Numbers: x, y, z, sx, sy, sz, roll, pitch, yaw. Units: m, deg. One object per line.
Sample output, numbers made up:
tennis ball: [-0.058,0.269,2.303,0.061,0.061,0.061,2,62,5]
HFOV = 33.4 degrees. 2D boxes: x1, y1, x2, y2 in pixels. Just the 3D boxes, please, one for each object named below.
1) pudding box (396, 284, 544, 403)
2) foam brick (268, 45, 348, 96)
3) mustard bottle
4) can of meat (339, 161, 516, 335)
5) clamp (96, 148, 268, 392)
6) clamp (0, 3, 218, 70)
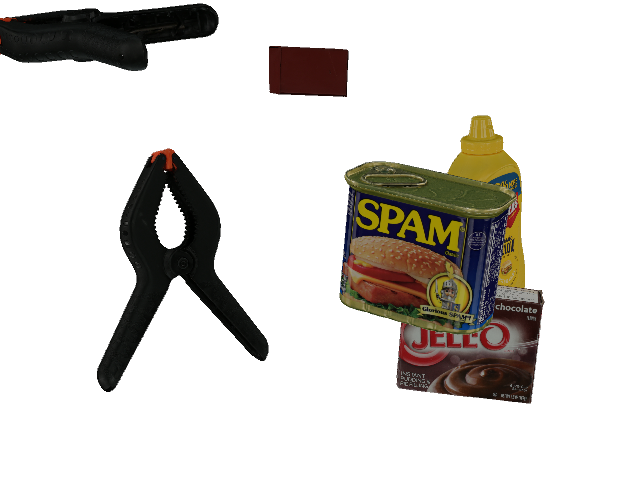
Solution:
pudding box: [0.121,0.080,0.873,0.113,0.090,0.039,5,21,7]
foam brick: [-0.014,-0.183,1.158,0.078,0.051,0.053,0,11,-15]
mustard bottle: [0.162,-0.028,1.058,0.096,0.192,0.058,-19,22,-39]
can of meat: [0.063,0.004,0.659,0.102,0.084,0.057,15,23,25]
clamp: [-0.120,0.025,0.952,0.164,0.210,0.036,0,-1,-33]
clamp: [-0.164,-0.156,0.798,0.172,0.039,0.120,11,22,29]
